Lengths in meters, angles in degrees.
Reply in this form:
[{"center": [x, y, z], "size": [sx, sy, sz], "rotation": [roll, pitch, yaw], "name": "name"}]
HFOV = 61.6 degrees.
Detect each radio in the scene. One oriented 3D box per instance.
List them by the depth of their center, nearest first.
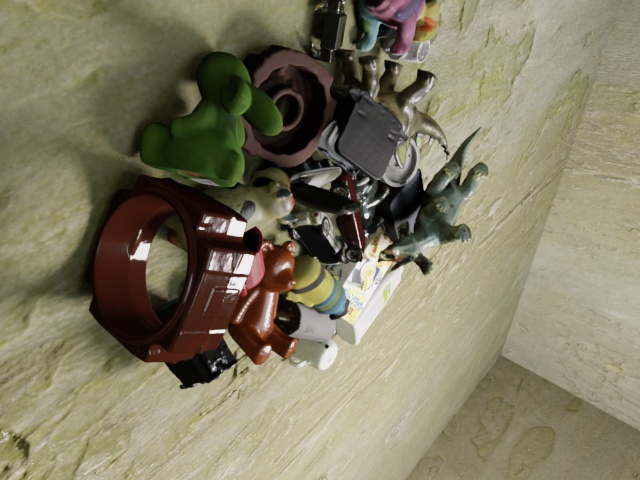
[{"center": [0.191, -0.076, 1.287], "size": [0.131, 0.073, 0.229], "rotation": [-53, 150, -17], "name": "radio"}]

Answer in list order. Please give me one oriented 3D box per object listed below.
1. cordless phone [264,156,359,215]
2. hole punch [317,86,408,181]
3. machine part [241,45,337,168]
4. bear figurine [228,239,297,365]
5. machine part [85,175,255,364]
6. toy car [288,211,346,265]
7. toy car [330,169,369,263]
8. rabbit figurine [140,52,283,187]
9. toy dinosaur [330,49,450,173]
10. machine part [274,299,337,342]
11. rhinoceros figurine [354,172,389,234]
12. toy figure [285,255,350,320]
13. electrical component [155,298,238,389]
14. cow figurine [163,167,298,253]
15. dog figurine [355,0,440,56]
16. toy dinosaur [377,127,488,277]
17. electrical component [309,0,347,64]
[{"center": [0.004, -0.086, 0.886], "size": [0.146, 0.184, 0.088], "rotation": [-16, 122, -50], "name": "cordless phone"}, {"center": [0.062, -0.169, 0.883], "size": [0.142, 0.092, 0.115], "rotation": [32, 80, -29], "name": "hole punch"}, {"center": [-0.059, -0.198, 0.800], "size": [0.179, 0.056, 0.179], "rotation": [-22, 129, -30], "name": "machine part"}, {"center": [-0.084, 0.104, 0.963], "size": [0.120, 0.132, 0.195], "rotation": [9, 112, -59], "name": "bear figurine"}, {"center": [-0.193, 0.034, 0.666], "size": [0.087, 0.202, 0.201], "rotation": [12, 104, -54], "name": "machine part"}, {"center": [-0.002, -0.003, 1.045], "size": [0.201, 0.074, 0.056], "rotation": [54, 36, -56], "name": "toy car"}, {"center": [0.054, -0.047, 1.030], "size": [0.089, 0.053, 0.201], "rotation": [-75, 156, -54], "name": "toy car"}, {"center": [-0.134, -0.161, 0.679], "size": [0.121, 0.159, 0.170], "rotation": [17, 84, -49], "name": "rabbit figurine"}, {"center": [0.127, -0.231, 1.007], "size": [0.471, 0.105, 0.198], "rotation": [1, 118, -40], "name": "toy dinosaur"}, {"center": [-0.032, 0.174, 1.139], "size": [0.079, 0.079, 0.243], "rotation": [-62, 150, -1], "name": "machine part"}, {"center": [0.081, -0.085, 1.122], "size": [0.112, 0.073, 0.190], "rotation": [-30, 139, -27], "name": "rhinoceros figurine"}, {"center": [-0.003, 0.094, 1.079], "size": [0.089, 0.082, 0.180], "rotation": [-38, 126, 18], "name": "toy figure"}, {"center": [-0.201, 0.154, 0.817], "size": [0.058, 0.134, 0.115], "rotation": [-33, -179, -44], "name": "electrical component"}, {"center": [-0.121, -0.044, 0.784], "size": [0.195, 0.127, 0.085], "rotation": [-40, 146, -27], "name": "cow figurine"}, {"center": [0.122, -0.425, 0.876], "size": [0.191, 0.109, 0.219], "rotation": [-40, 140, -31], "name": "dog figurine"}, {"center": [0.270, -0.073, 1.220], "size": [0.405, 0.131, 0.192], "rotation": [-56, -171, -32], "name": "toy dinosaur"}, {"center": [0.013, -0.333, 0.845], "size": [0.078, 0.045, 0.102], "rotation": [-68, 170, -57], "name": "electrical component"}]
